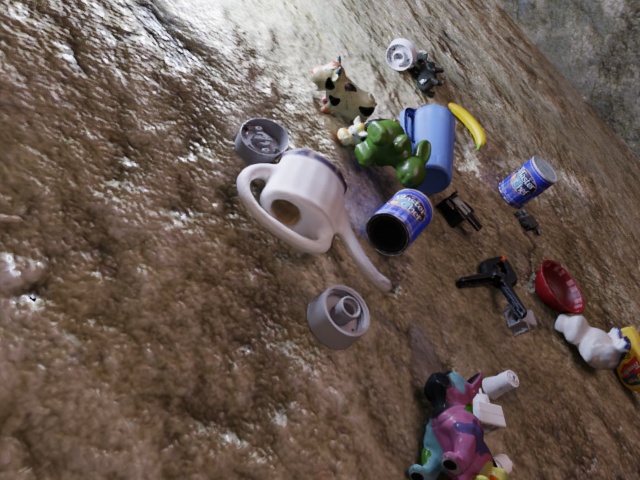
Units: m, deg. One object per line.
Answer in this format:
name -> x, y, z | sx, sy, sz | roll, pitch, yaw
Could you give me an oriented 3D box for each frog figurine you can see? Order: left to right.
frog figurine -> 0.676, 0.257, 1.302 | 0.159, 0.120, 0.140 | 10, 32, 14

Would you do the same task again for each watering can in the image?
watering can -> 0.003, -0.050, 0.996 | 0.346, 0.230, 0.102 | 32, -48, -13
